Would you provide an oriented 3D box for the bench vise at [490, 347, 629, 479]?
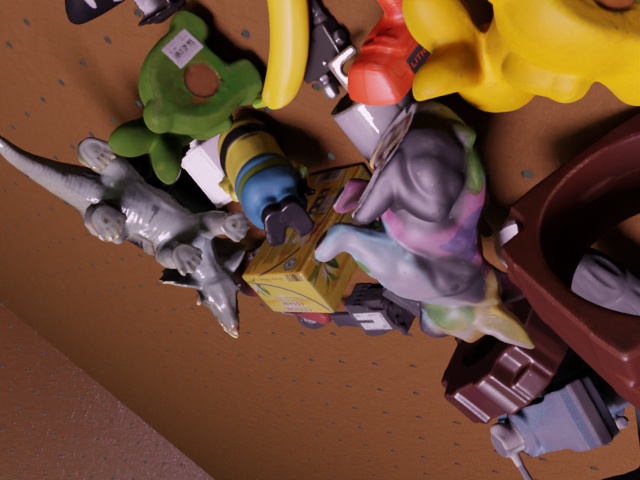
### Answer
[{"bbox_3d":[0.275,0.204,0.640,0.129,0.224,0.240,54,159,12],"label":"bench vise"}]

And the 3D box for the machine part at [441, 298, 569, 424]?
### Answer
[{"bbox_3d":[0.207,0.120,0.606,0.056,0.179,0.179,36,146,1],"label":"machine part"}]

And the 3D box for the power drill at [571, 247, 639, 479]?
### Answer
[{"bbox_3d":[0.294,0.132,0.496,0.232,0.207,0.086,24,147,-28],"label":"power drill"}]

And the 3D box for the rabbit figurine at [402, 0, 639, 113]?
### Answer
[{"bbox_3d":[0.141,-0.134,0.377,0.162,0.121,0.173,-8,176,-6],"label":"rabbit figurine"}]

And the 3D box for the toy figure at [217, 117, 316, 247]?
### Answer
[{"bbox_3d":[-0.063,-0.073,0.612,0.180,0.082,0.089,-122,36,-49],"label":"toy figure"}]

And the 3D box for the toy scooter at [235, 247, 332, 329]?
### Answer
[{"bbox_3d":[-0.046,0.065,0.826,0.184,0.075,0.135,34,147,-6],"label":"toy scooter"}]

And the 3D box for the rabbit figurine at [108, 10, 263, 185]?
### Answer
[{"bbox_3d":[-0.157,-0.143,0.619,0.121,0.159,0.170,32,162,-15],"label":"rabbit figurine"}]

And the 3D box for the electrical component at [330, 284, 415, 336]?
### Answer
[{"bbox_3d":[0.074,0.106,0.800,0.119,0.048,0.074,-14,124,48],"label":"electrical component"}]

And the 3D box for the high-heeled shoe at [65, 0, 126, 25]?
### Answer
[{"bbox_3d":[-0.126,-0.236,0.453,0.249,0.086,0.145,-39,71,29],"label":"high-heeled shoe"}]

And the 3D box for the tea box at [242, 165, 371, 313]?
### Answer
[{"bbox_3d":[-0.001,-0.002,0.620,0.098,0.169,0.068,-5,135,44],"label":"tea box"}]

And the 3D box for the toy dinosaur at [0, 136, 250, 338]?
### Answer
[{"bbox_3d":[-0.238,-0.028,0.712,0.404,0.131,0.192,37,157,-20],"label":"toy dinosaur"}]

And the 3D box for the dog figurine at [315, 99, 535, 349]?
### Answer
[{"bbox_3d":[0.120,0.005,0.475,0.219,0.108,0.191,31,126,-12],"label":"dog figurine"}]

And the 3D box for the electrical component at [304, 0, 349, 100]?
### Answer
[{"bbox_3d":[0.001,-0.185,0.524,0.063,0.021,0.094,-14,116,47],"label":"electrical component"}]

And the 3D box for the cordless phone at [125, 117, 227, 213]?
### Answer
[{"bbox_3d":[-0.207,-0.086,0.788,0.184,0.089,0.146,33,147,-20],"label":"cordless phone"}]

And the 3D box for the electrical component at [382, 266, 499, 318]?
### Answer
[{"bbox_3d":[0.141,0.049,0.670,0.134,0.058,0.115,33,144,1],"label":"electrical component"}]

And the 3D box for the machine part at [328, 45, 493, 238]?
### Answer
[{"bbox_3d":[0.091,-0.083,0.531,0.243,0.079,0.079,47,144,-20],"label":"machine part"}]

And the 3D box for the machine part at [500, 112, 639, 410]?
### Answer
[{"bbox_3d":[0.251,0.005,0.371,0.087,0.201,0.201,52,-176,-33],"label":"machine part"}]

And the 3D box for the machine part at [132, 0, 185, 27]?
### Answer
[{"bbox_3d":[-0.191,-0.289,0.544,0.084,0.039,0.138,2,133,30],"label":"machine part"}]
